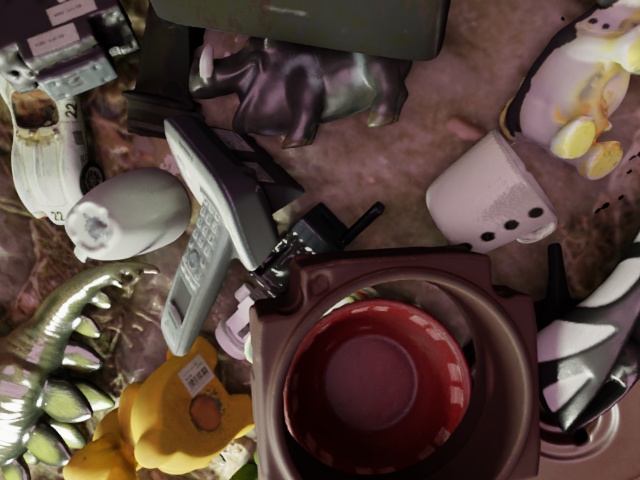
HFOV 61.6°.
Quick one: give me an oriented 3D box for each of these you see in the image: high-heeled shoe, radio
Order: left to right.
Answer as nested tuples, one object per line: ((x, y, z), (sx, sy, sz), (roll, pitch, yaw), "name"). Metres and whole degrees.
((-0.011, -0.218, 0.399), (0.230, 0.073, 0.131), (13, 69, 10), "radio")
((0.242, 0.045, 0.338), (0.249, 0.086, 0.145), (-22, 60, 47), "high-heeled shoe")

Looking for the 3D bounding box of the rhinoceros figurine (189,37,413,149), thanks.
((-0.018, -0.133, 0.451), (0.190, 0.073, 0.112), (-3, 104, 14), "rhinoceros figurine")

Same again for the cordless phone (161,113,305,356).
((-0.108, -0.003, 0.477), (0.147, 0.088, 0.184), (47, 117, 41), "cordless phone")

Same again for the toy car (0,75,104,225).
((-0.266, -0.114, 0.524), (0.074, 0.056, 0.201), (0, 103, 14), "toy car")

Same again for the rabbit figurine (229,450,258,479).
((-0.039, 0.295, 0.509), (0.121, 0.170, 0.159), (-42, 91, 19), "rabbit figurine")

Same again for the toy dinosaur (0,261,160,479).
((-0.330, 0.157, 0.587), (0.198, 0.105, 0.471), (36, 118, -5), "toy dinosaur")

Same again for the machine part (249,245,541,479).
((0.052, 0.107, 0.393), (0.201, 0.087, 0.200), (-3, 92, -10), "machine part")

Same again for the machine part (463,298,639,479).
((0.209, 0.143, 0.474), (0.180, 0.056, 0.179), (4, 106, 13), "machine part")

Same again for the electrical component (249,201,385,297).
((-0.001, -0.001, 0.479), (0.048, 0.075, 0.119), (44, 113, -1), "electrical component")

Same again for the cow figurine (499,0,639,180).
((0.207, -0.138, 0.395), (0.068, 0.098, 0.167), (16, 110, -33), "cow figurine")

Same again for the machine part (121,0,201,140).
((-0.143, -0.159, 0.494), (0.084, 0.039, 0.138), (18, 109, 14), "machine part")

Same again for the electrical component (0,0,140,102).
((-0.222, -0.186, 0.448), (0.115, 0.058, 0.134), (-23, 75, -5), "electrical component")

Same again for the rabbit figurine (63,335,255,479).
((-0.171, 0.200, 0.544), (0.173, 0.162, 0.121), (-25, 109, 35), "rabbit figurine")

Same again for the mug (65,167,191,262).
((-0.191, -0.017, 0.504), (0.109, 0.107, 0.080), (-32, 93, 16), "mug")
